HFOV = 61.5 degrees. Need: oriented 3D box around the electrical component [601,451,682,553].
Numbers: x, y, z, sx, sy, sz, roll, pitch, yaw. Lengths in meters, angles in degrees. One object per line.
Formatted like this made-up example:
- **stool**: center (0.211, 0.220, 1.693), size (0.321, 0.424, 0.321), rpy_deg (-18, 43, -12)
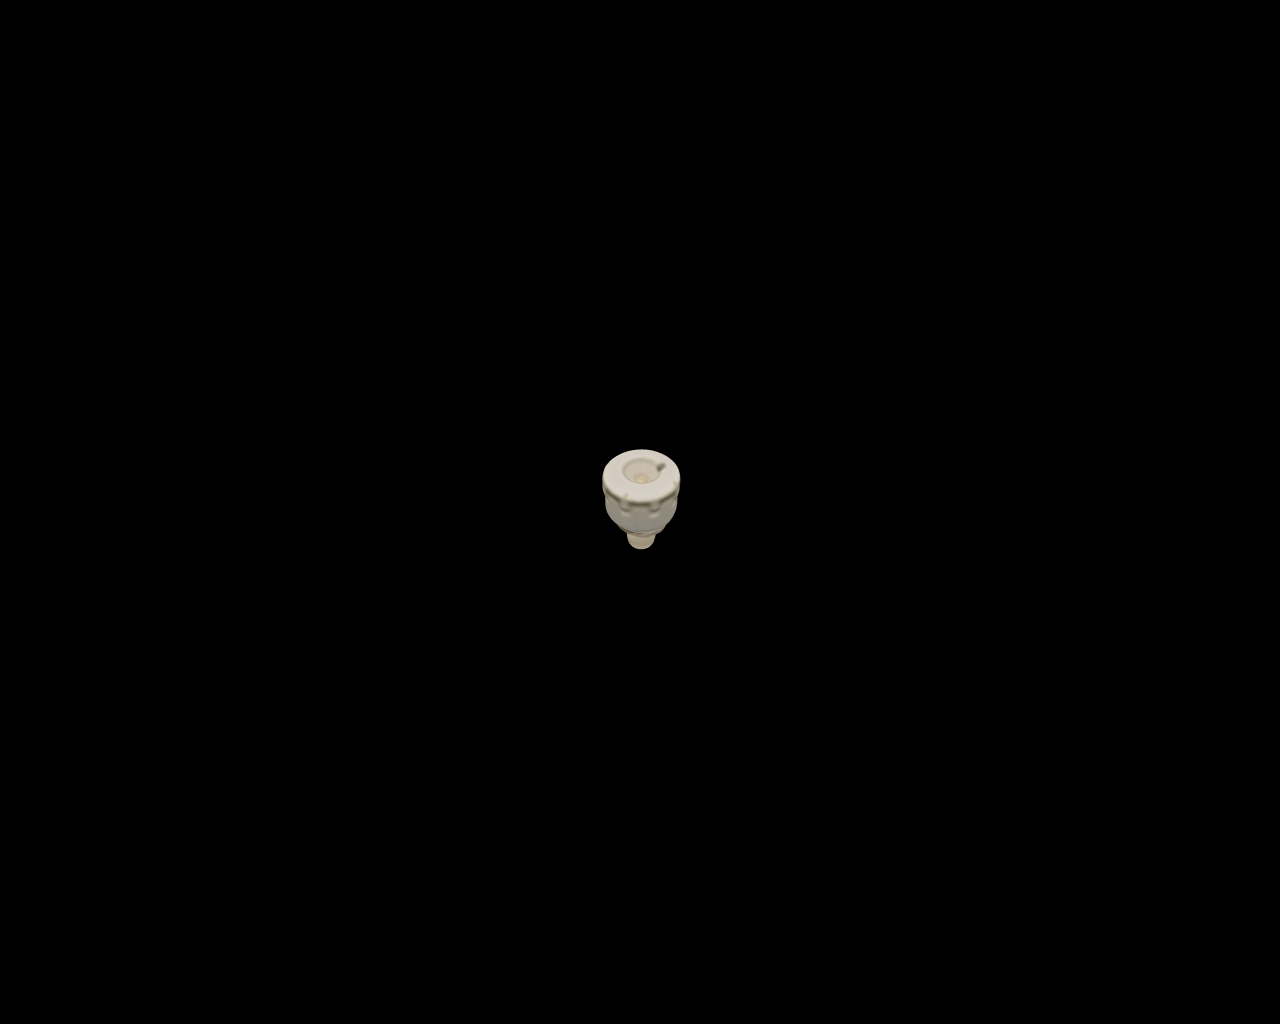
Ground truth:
- **electrical component**: center (0.001, -0.003, 0.650), size (0.048, 0.062, 0.048), rpy_deg (0, 43, 0)
